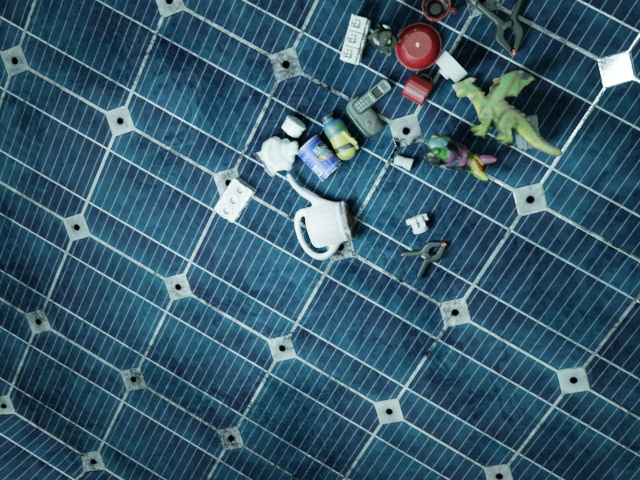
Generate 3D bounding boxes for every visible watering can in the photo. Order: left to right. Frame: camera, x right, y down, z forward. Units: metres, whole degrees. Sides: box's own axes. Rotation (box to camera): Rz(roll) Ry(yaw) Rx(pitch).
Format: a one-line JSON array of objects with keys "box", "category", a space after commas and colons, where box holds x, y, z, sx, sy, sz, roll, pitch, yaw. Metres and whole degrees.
[{"box": [0.006, -0.096, 1.909, 0.224, 0.345, 0.105, -12, 10, 12], "category": "watering can"}]

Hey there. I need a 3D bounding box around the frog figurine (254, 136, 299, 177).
[{"box": [-0.139, -0.321, 1.878, 0.158, 0.139, 0.123, -32, -14, 24], "category": "frog figurine"}]

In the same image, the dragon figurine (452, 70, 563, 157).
[{"box": [0.618, -0.435, 1.681, 0.413, 0.240, 0.123, 24, 17, 30], "category": "dragon figurine"}]
